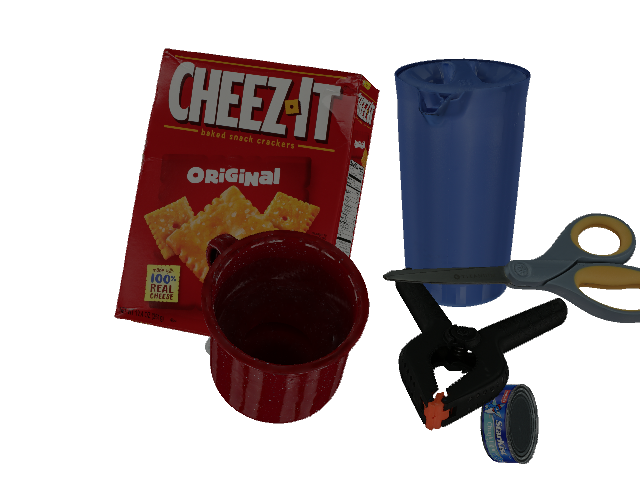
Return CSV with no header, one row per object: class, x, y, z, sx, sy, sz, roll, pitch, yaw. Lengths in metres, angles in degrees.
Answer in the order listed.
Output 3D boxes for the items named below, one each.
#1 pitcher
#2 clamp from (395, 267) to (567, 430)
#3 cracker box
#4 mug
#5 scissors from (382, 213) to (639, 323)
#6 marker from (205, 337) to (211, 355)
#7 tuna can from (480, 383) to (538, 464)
pitcher,0.148,-0.064,1.105,0.149,0.243,0.145,-8,23,-15
clamp,0.116,0.091,0.953,0.165,0.036,0.209,14,33,21
cracker box,-0.056,-0.030,0.824,0.164,0.214,0.072,10,-1,14
mug,-0.031,0.046,0.624,0.093,0.117,0.081,-33,-25,-25
scissors,0.145,0.010,0.746,0.201,0.096,0.016,12,-38,-5
marker,-0.085,0.074,1.017,0.020,0.020,0.121,0,23,11
tuna can,0.206,0.199,1.162,0.034,0.086,0.086,-5,-3,33
